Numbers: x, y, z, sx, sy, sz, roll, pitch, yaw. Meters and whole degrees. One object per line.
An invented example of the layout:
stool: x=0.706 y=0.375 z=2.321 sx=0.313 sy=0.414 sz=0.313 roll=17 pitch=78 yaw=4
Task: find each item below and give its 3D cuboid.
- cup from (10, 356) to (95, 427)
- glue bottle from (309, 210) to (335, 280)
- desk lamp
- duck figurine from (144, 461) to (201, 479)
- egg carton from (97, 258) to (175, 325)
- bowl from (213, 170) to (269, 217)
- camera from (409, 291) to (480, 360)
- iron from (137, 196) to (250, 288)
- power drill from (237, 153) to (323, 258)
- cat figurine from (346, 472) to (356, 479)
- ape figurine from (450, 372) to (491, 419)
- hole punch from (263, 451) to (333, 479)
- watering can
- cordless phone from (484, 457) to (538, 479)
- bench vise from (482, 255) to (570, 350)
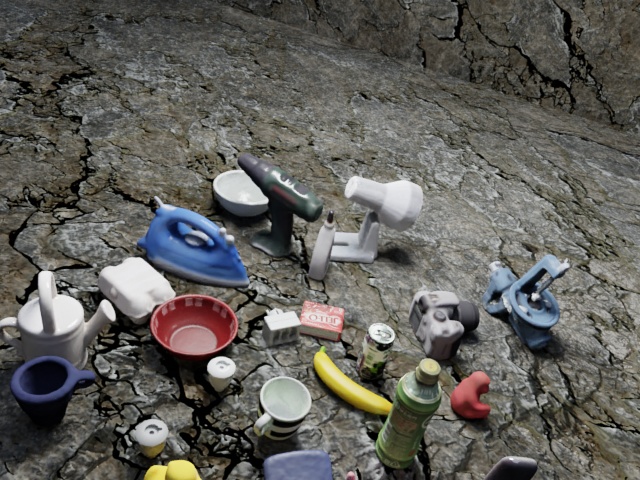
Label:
cup: x=-0.414 y=0.243 z=0.898 sx=0.118 sy=0.095 sz=0.091 roll=-4 pitch=38 yaw=-22
glue bottle: x=0.012 y=0.005 z=1.296 sx=0.037 sy=0.173 sz=0.078 roll=17 pitch=35 yaw=7
desk lamp: x=0.124 y=-0.053 z=1.376 sx=0.203 sy=0.213 sz=0.117 roll=3 pitch=36 yaw=-13
duck figurine: x=-0.205 y=0.350 z=0.824 sx=0.104 sy=0.086 sz=0.078 roll=23 pitch=36 yaw=14
egg carton: x=-0.367 y=0.098 z=1.137 sx=0.150 sy=0.069 sz=0.107 roll=33 pitch=40 yaw=27
bowl: x=-0.193 y=-0.109 z=1.476 sx=0.167 sy=0.075 sz=0.167 roll=9 pitch=35 yaw=-6
camera: x=0.275 y=0.168 z=1.215 sx=0.137 sy=0.101 sz=0.143 roll=1 pitch=37 yaw=-16
iron: x=-0.261 y=0.002 z=1.242 sx=0.258 sy=0.141 sz=0.119 roll=20 pitch=36 yaw=10
power drill: x=-0.107 y=-0.073 z=1.336 sx=0.229 sy=0.208 sz=0.076 roll=25 pitch=37 yaw=17
cat figurine: x=0.089 y=0.385 z=0.840 sx=0.127 sy=0.118 sz=0.067 roll=26 pitch=37 yaw=18
ape figurine: x=0.288 y=0.283 z=1.066 sx=0.076 sy=0.092 sz=0.078 roll=12 pitch=35 yaw=-1
hole punch: x=-0.029 y=0.374 z=0.841 sx=0.109 sy=0.091 sz=0.101 roll=0 pitch=37 yaw=-18
watering can: x=-0.438 y=0.134 z=0.956 sx=0.173 sy=0.194 sz=0.100 roll=-18 pitch=45 yaw=-36
cordless phone: x=0.230 y=0.367 z=0.850 sx=0.147 sy=0.185 sz=0.094 roll=7 pitch=35 yaw=-8
bench vise: x=0.444 y=0.105 z=1.253 sx=0.122 sy=0.220 sz=0.206 roll=-22 pitch=48 yaw=-39
